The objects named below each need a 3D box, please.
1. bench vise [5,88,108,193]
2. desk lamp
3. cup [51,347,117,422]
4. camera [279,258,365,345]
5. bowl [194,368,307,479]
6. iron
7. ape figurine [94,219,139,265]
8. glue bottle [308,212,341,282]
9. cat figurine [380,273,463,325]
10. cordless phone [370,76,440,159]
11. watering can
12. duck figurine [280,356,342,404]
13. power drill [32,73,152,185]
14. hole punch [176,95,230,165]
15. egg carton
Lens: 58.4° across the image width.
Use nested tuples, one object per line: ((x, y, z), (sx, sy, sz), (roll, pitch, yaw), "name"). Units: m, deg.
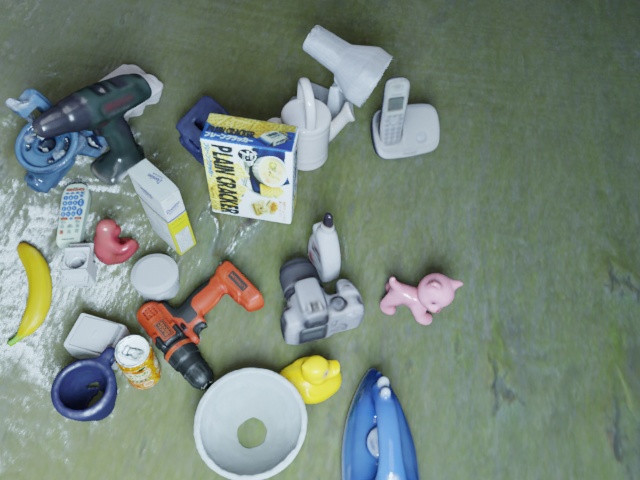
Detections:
((-0.500, -0.220, 1.075), (0.121, 0.220, 0.207), (14, 58, 5), "bench vise")
((0.036, -0.331, 1.189), (0.203, 0.213, 0.118), (26, 59, 12), "desk lamp")
((-0.342, 0.228, 0.877), (0.091, 0.095, 0.118), (22, 59, 10), "cup")
((-0.008, 0.092, 0.985), (0.143, 0.101, 0.136), (-13, 60, -12), "camera")
((-0.103, 0.285, 0.871), (0.167, 0.075, 0.167), (2, 58, -3), "bowl")
((0.092, 0.292, 0.842), (0.118, 0.141, 0.258), (0, 58, -4), "iron")
((-0.372, -0.003, 1.023), (0.076, 0.092, 0.077), (-38, 67, -24), "ape figurine")
((0.009, 0.004, 0.999), (0.037, 0.173, 0.078), (-24, 62, -18), "glue bottle")
((0.176, 0.090, 0.990), (0.127, 0.118, 0.067), (14, 58, 5), "cat figurine")
((0.182, -0.257, 1.171), (0.148, 0.185, 0.094), (-13, 59, -12), "cordless phone")
((-0.020, -0.240, 1.139), (0.173, 0.194, 0.100), (-27, 63, -19), "watering can")
((-0.015, 0.215, 0.916), (0.104, 0.086, 0.077), (-5, 58, -8), "duck figurine")
((-0.408, -0.205, 1.079), (0.075, 0.208, 0.230), (34, 61, 17), "power drill")
((-0.233, -0.224, 1.174), (0.101, 0.091, 0.108), (-37, 67, -24), "hole punch")
((-0.417, -0.311, 1.228), (0.107, 0.069, 0.150), (32, 61, 15), "egg carton")
